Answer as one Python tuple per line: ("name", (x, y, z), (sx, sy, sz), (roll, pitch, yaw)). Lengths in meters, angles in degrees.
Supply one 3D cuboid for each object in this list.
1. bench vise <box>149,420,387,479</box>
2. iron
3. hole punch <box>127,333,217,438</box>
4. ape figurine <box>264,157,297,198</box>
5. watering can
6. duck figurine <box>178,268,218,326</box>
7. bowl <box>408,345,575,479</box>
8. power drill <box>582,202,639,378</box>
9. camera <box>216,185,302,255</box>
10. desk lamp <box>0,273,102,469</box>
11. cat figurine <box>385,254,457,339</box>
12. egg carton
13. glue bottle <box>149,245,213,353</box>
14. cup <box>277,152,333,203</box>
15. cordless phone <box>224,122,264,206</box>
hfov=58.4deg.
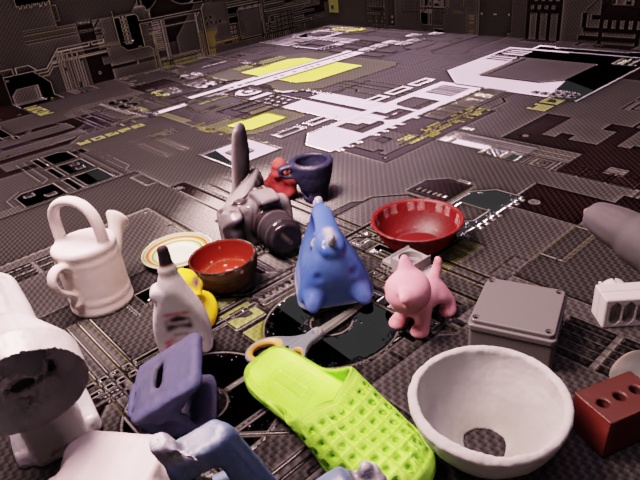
("bench vise", (-0.051, 0.211, 0.472), (0.208, 0.220, 0.121), (-27, 35, -32))
("iron", (0.008, 0.003, 0.914), (0.118, 0.142, 0.258), (-9, 29, -4))
("hole punch", (-0.181, 0.178, 0.690), (0.101, 0.091, 0.108), (-10, 29, -7))
("ape figurine", (-0.086, -0.131, 1.225), (0.077, 0.092, 0.076), (5, 31, 20))
("watering can", (-0.371, 0.014, 0.915), (0.101, 0.194, 0.172), (-6, 29, 0))
("duck figurine", (-0.201, 0.081, 0.873), (0.078, 0.086, 0.104), (-18, 31, -20))
("bowl", (0.178, 0.192, 0.610), (0.167, 0.075, 0.167), (-5, 29, 3))
("power drill", (0.387, 0.081, 0.630), (0.076, 0.209, 0.228), (-27, 35, -32))
("camera", (-0.103, -0.031, 1.039), (0.143, 0.101, 0.136), (-18, 31, -20))
("desk lamp", (-0.329, 0.152, 0.641), (0.118, 0.214, 0.202), (-23, 33, -27))
("cat figurine", (0.135, 0.069, 0.795), (0.067, 0.118, 0.128), (20, 39, 39))
("egg carton", (-0.205, 0.252, 0.584), (0.150, 0.069, 0.107), (-1, 30, 10))
("glue bottle", (-0.197, 0.083, 0.779), (0.078, 0.173, 0.037), (-12, 29, -9))
("cup", (-0.027, -0.124, 1.197), (0.118, 0.095, 0.091), (-12, 29, -10))
("cordless phone", (-0.164, -0.129, 1.141), (0.094, 0.185, 0.147), (-5, 29, 2))
